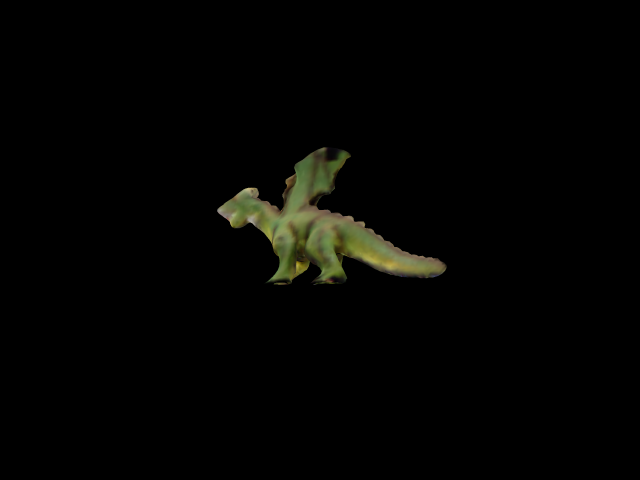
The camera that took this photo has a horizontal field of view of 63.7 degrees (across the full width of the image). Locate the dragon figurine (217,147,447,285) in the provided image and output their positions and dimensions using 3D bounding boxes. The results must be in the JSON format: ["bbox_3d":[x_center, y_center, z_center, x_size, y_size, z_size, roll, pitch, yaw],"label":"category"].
[{"bbox_3d":[0.003,-0.043,0.850,0.409,0.245,0.121,-6,-14,26],"label":"dragon figurine"}]
